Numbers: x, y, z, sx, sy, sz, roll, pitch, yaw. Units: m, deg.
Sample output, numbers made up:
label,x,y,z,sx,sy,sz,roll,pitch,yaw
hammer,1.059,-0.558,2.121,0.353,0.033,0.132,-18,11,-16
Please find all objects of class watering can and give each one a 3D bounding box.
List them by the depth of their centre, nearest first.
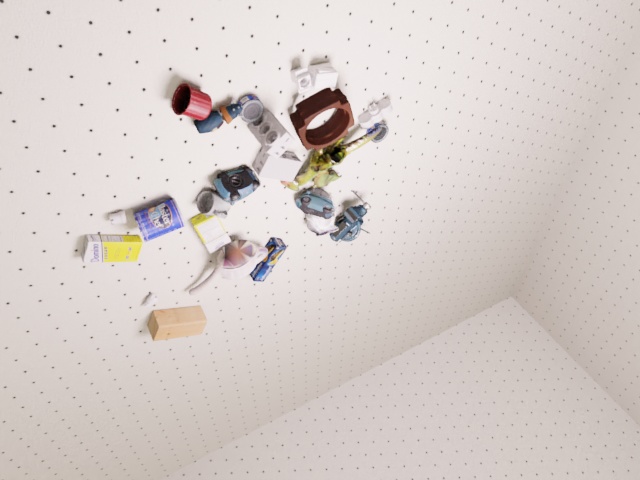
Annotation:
label,x,y,z,sx,sy,sz,roll,pitch,yaw
watering can,-0.357,0.107,1.997,0.350,0.105,0.220,-28,161,-16

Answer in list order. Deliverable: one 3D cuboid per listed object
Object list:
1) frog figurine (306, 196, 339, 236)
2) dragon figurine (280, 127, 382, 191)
label,x,y,z,sx,sy,sz,roll,pitch,yaw
frog figurine,0.006,-0.107,2.119,0.138,0.123,0.158,-11,100,-19
dragon figurine,0.045,-0.290,1.952,0.412,0.124,0.238,-22,161,-15
